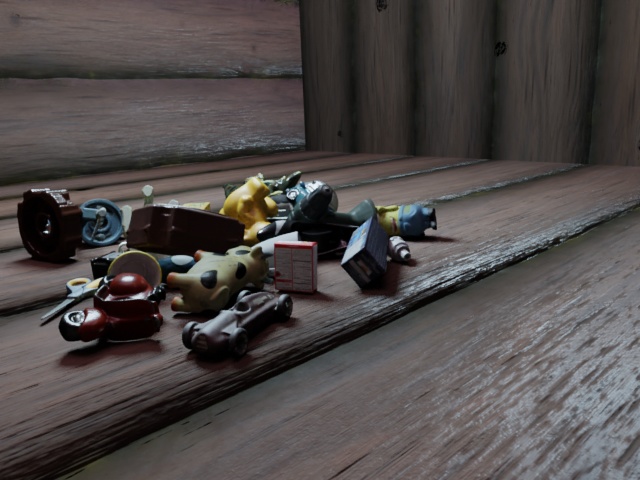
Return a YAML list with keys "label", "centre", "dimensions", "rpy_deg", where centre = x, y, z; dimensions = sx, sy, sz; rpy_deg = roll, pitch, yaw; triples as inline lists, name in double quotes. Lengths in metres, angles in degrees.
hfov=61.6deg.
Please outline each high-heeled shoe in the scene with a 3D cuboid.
- label: "high-heeled shoe"
  centre: [-0.002, -0.003, 1.122]
  dimensions: [0.145, 0.086, 0.248]
  rpy_deg: [-7, -6, 39]

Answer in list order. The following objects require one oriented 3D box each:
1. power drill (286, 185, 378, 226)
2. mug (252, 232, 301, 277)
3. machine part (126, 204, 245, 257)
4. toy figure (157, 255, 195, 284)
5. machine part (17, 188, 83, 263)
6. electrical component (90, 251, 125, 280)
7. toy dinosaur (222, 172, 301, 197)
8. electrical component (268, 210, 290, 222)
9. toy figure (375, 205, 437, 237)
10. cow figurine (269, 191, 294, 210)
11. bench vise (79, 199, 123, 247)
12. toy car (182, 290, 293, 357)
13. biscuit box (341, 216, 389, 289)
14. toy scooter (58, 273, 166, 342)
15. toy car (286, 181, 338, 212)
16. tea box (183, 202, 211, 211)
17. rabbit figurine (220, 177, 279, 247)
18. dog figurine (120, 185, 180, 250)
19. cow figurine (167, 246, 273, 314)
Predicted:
- label: "power drill"
  centre: [0.031, -0.055, 1.233]
  dimensions: [0.207, 0.086, 0.232]
  rpy_deg: [-6, -21, -36]
- label: "mug"
  centre: [-0.085, 0.040, 1.037]
  dimensions: [0.107, 0.080, 0.110]
  rpy_deg: [-12, 29, 6]
- label: "machine part"
  centre: [-0.268, -0.012, 1.075]
  dimensions: [0.201, 0.087, 0.202]
  rpy_deg: [12, -8, -34]
- label: "toy figure"
  centre: [-0.230, 0.059, 1.015]
  dimensions: [0.155, 0.057, 0.064]
  rpy_deg: [-1, 53, 0]
- label: "machine part"
  centre: [-0.616, -0.035, 1.226]
  dimensions: [0.180, 0.179, 0.056]
  rpy_deg: [5, 12, 27]
- label: "electrical component"
  centre: [-0.387, 0.054, 1.074]
  dimensions: [0.119, 0.047, 0.075]
  rpy_deg: [2, 15, 22]
- label: "toy dinosaur"
  centre: [-0.212, -0.134, 1.676]
  dimensions: [0.405, 0.131, 0.192]
  rpy_deg: [0, 13, 35]
- label: "electrical component"
  centre: [-0.107, -0.040, 1.381]
  dimensions: [0.115, 0.058, 0.134]
  rpy_deg: [0, 14, -1]
- label: "toy figure"
  centre: [0.193, -0.044, 1.305]
  dimensions: [0.180, 0.082, 0.089]
  rpy_deg: [-5, -7, 19]
- label: "cow figurine"
  centre: [-0.079, -0.092, 1.501]
  dimensions: [0.167, 0.098, 0.068]
  rpy_deg: [-8, 9, -20]
- label: "bench vise"
  centre: [-0.579, -0.047, 1.319]
  dimensions: [0.223, 0.129, 0.241]
  rpy_deg: [11, -13, -29]
- label: "toy car"
  centre: [-0.114, 0.113, 0.788]
  dimensions: [0.089, 0.053, 0.202]
  rpy_deg: [1, 15, 26]
- label: "biscuit box"
  centre: [0.092, 0.019, 1.036]
  dimensions: [0.059, 0.063, 0.203]
  rpy_deg: [-39, 7, 20]
- label: "toy scooter"
  centre: [-0.287, 0.102, 0.810]
  dimensions: [0.135, 0.075, 0.184]
  rpy_deg: [-1, 17, 6]
- label: "toy car"
  centre: [-0.008, -0.100, 1.393]
  dimensions: [0.162, 0.103, 0.109]
  rpy_deg: [44, 5, 38]
- label: "tea box"
  centre: [-0.304, -0.028, 1.286]
  dimensions: [0.068, 0.098, 0.170]
  rpy_deg: [-3, 16, -1]
- label: "rabbit figurine"
  centre: [-0.152, -0.037, 1.229]
  dimensions: [0.162, 0.121, 0.173]
  rpy_deg: [-29, 60, -19]
- label: "dog figurine"
  centre: [-0.427, -0.027, 1.367]
  dimensions: [0.172, 0.121, 0.190]
  rpy_deg: [-49, -5, -21]
- label: "cow figurine"
  centre: [-0.160, 0.060, 0.926]
  dimensions: [0.127, 0.085, 0.195]
  rpy_deg: [9, 22, 14]
